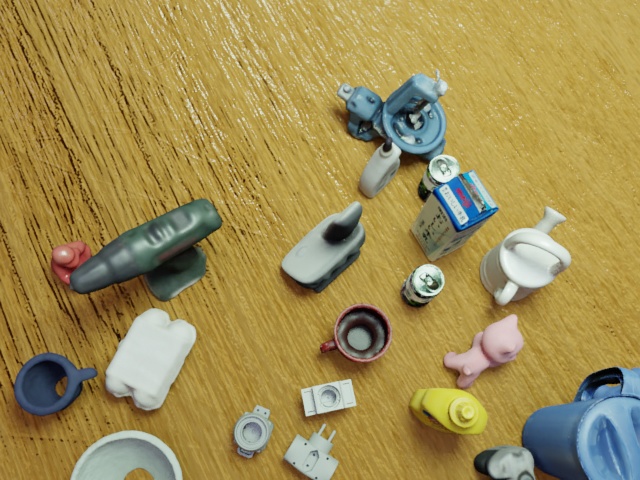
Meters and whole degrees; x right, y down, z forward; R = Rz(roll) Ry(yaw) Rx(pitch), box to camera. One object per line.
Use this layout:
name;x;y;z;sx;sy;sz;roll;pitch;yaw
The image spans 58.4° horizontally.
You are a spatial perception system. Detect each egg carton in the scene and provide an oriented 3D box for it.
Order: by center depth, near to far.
egg carton;-0.271;0.189;0.919;0.107;0.069;0.150;23;74;5

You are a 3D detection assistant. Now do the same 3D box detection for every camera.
camera;0.263;0.395;0.861;0.137;0.101;0.143;-9;74;-4

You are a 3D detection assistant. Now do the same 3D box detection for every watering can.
watering can;0.335;0.025;0.923;0.101;0.194;0.173;11;74;2

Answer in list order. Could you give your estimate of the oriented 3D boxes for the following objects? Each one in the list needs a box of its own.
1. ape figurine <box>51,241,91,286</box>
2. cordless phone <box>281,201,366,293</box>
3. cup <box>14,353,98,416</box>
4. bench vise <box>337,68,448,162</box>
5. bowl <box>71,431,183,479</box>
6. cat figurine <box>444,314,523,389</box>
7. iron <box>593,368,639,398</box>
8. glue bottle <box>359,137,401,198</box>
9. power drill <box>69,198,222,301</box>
ape figurine;-0.413;0.035;0.947;0.076;0.092;0.078;19;74;4
cordless phone;0.008;0.003;0.923;0.094;0.185;0.148;41;77;10
cup;-0.396;0.222;0.892;0.118;0.095;0.091;-14;74;-6
bench vise;0.127;-0.218;0.974;0.207;0.220;0.121;8;73;1
bowl;-0.283;0.374;0.861;0.167;0.075;0.167;1;74;-2
cat figurine;0.270;0.178;0.916;0.128;0.118;0.067;-35;77;-11
iron;0.516;0.328;0.868;0.118;0.141;0.258;-16;75;-6
glue bottle;0.107;-0.132;0.972;0.078;0.173;0.037;-43;79;-13
power drill;-0.253;0.029;0.894;0.230;0.208;0.075;-36;78;-11
